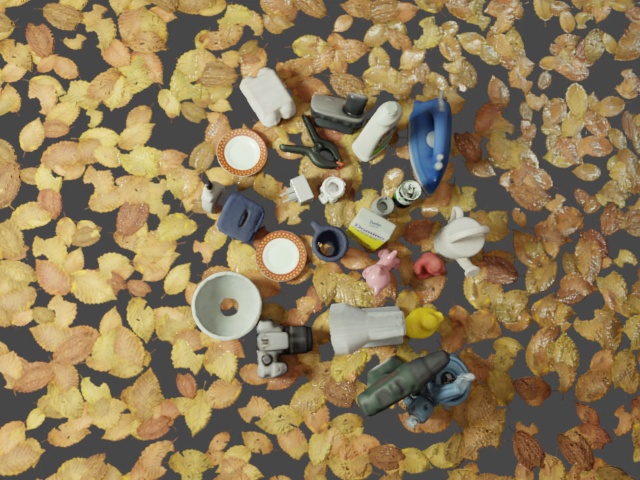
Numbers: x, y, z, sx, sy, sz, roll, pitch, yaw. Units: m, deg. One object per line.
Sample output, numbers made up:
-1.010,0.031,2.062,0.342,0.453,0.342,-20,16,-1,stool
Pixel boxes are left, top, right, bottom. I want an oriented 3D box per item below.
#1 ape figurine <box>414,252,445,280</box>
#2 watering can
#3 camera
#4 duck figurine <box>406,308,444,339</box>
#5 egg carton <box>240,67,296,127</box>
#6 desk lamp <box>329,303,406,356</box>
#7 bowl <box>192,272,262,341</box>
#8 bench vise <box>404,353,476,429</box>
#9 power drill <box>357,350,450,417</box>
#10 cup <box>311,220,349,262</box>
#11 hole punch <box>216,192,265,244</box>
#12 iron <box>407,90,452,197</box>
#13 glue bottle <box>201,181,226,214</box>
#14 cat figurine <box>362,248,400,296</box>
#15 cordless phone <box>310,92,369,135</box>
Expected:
0.284,0.066,1.456,0.078,0.092,0.076,20,80,-1,ape figurine
0.360,0.002,1.421,0.101,0.194,0.173,-30,85,-8,watering can
-0.086,0.261,1.389,0.137,0.100,0.143,-3,82,-5,camera
0.262,0.208,1.436,0.104,0.086,0.077,-23,84,-8,duck figurine
-0.134,-0.373,1.497,0.107,0.069,0.150,-32,85,-9,egg carton
0.114,0.204,1.359,0.203,0.213,0.118,-5,82,-6,desk lamp
-0.226,0.163,1.405,0.167,0.074,0.167,1,81,-5,bowl
0.293,0.365,1.347,0.121,0.219,0.207,25,80,-1,bench vise
0.185,0.326,1.349,0.230,0.208,0.075,-33,85,-9,power drill
0.013,0.005,1.440,0.092,0.095,0.118,-38,86,-9,cup
-0.196,-0.055,1.432,0.101,0.091,0.109,24,80,-1,hole punch
0.299,-0.252,1.481,0.118,0.141,0.258,1,81,-5,iron
-0.263,-0.115,1.394,0.037,0.173,0.078,24,80,-1,glue bottle
0.155,0.077,1.430,0.067,0.117,0.128,37,80,2,cat figurine
0.052,-0.347,1.451,0.147,0.185,0.094,10,81,-3,cordless phone
